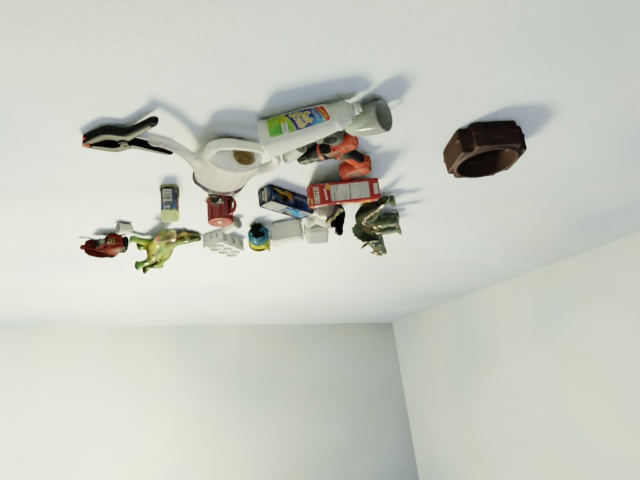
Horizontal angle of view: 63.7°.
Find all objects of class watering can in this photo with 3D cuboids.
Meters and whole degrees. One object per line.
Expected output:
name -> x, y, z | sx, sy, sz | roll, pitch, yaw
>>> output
watering can -> -0.279, -0.203, 1.337 | 0.348, 0.106, 0.221 | 2, 158, -26

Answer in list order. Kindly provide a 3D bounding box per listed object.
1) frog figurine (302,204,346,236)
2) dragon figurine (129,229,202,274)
frog figurine -> 0.005, -0.091, 1.806 | 0.160, 0.122, 0.137 | 23, -172, 34
dragon figurine -> -0.560, 0.034, 1.928 | 0.243, 0.123, 0.406 | -15, 169, -2
